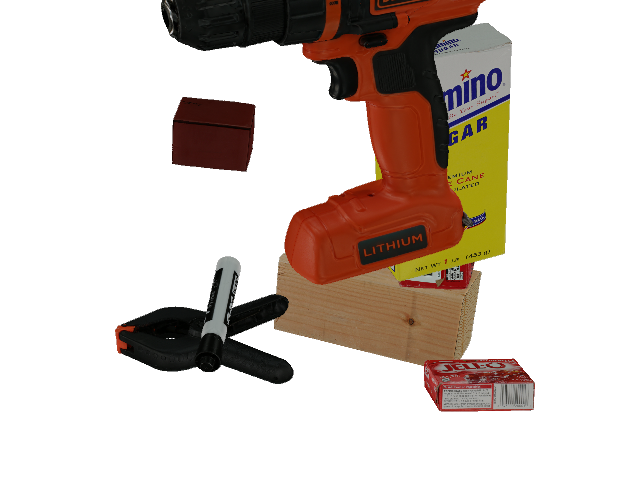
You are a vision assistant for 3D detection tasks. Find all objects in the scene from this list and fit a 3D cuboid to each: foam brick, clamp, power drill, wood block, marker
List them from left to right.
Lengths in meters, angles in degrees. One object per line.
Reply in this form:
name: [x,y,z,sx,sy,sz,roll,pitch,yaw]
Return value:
clamp: [-0.105,0.087,1.020,0.171,0.039,0.120,6,27,2]
foam brick: [-0.106,-0.107,1.069,0.078,0.051,0.053,6,34,1]
marker: [-0.074,0.053,0.776,0.020,0.020,0.121,0,34,4]
power drill: [0.013,-0.071,0.574,0.184,0.188,0.057,-14,33,-17]
wood block: [0.062,0.067,1.178,0.206,0.091,0.090,13,23,17]

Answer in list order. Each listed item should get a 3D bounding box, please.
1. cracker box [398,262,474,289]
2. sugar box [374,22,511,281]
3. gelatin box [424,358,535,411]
cracker box: [0.124,-0.074,1.004,0.072,0.164,0.213,4,27,15]
sugar box: [0.088,-0.061,0.775,0.093,0.176,0.048,-15,37,-14]
gelatin box: [0.144,0.131,0.976,0.089,0.030,0.073,0,10,-3]
